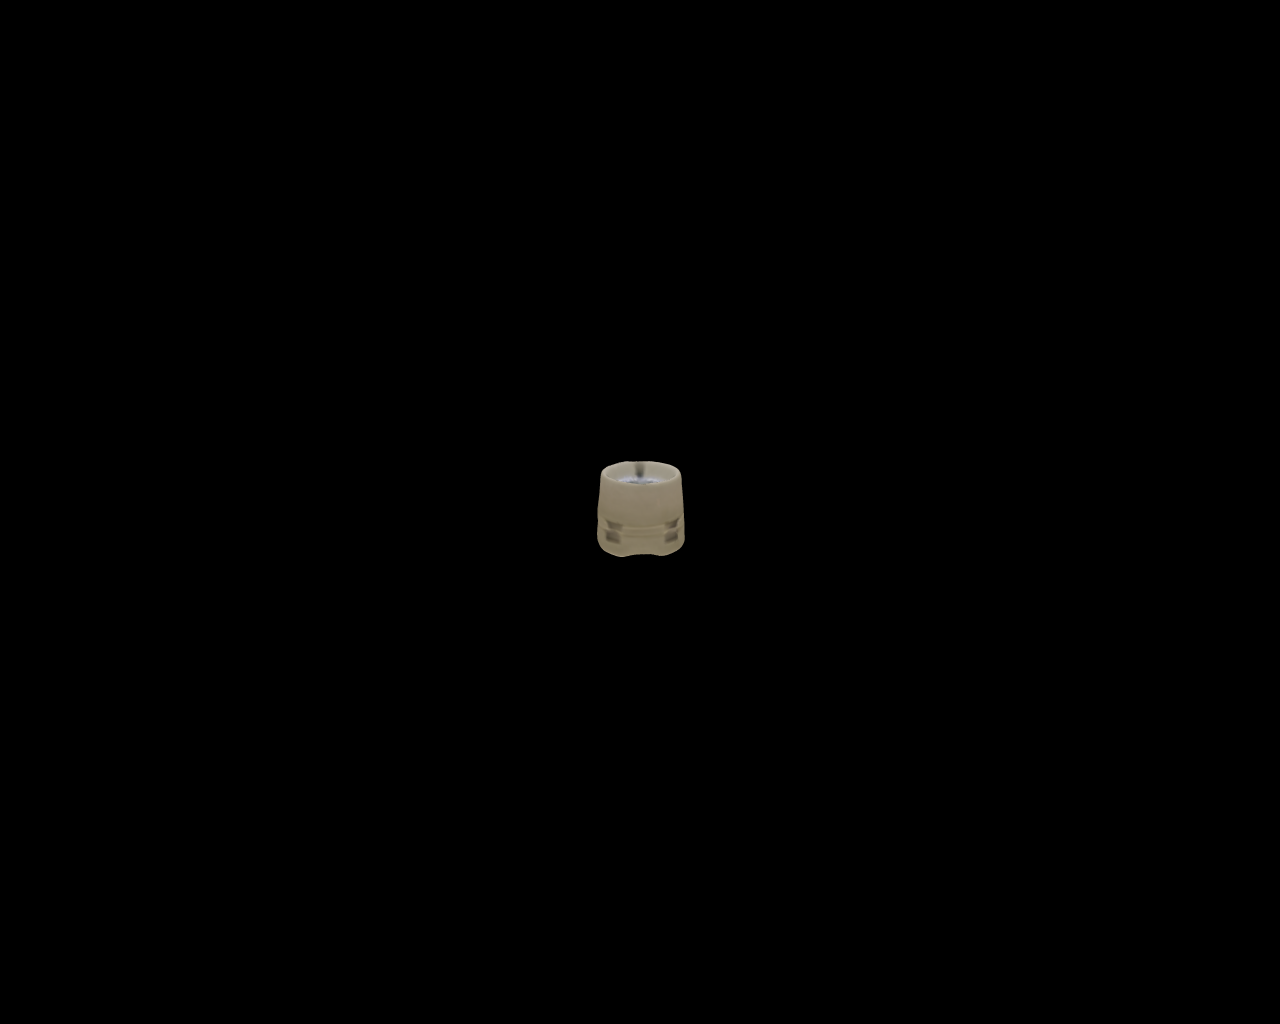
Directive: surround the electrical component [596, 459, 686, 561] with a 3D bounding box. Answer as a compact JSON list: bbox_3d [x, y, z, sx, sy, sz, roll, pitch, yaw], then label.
[{"bbox_3d":[0.001,-0.003,0.650,0.055,0.047,0.055,0,20,0],"label":"electrical component"}]
